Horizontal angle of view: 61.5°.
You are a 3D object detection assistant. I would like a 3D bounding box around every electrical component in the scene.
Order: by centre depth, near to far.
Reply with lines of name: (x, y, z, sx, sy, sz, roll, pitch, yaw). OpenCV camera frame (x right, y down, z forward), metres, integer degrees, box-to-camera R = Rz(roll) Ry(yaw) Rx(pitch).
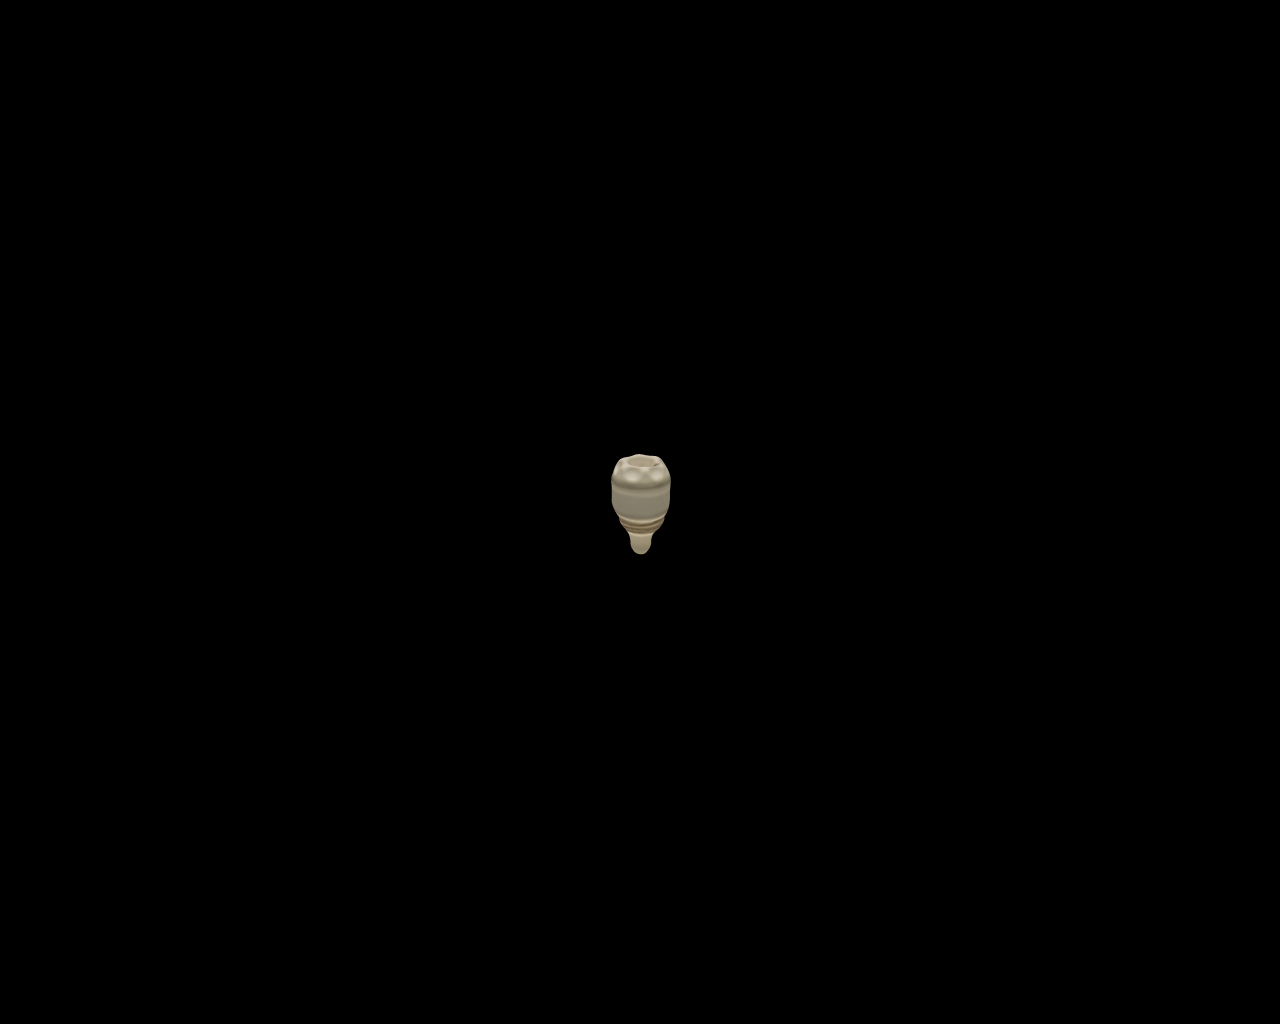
electrical component: (0.001, -0.003, 0.650, 0.035, 0.061, 0.035, 0, 22, 0)
